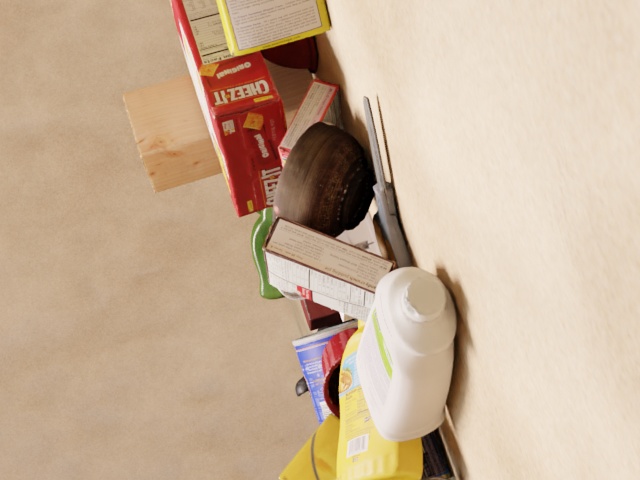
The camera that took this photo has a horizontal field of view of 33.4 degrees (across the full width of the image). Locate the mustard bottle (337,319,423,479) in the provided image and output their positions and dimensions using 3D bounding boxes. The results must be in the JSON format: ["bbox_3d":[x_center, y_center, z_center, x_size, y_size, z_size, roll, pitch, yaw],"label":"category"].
[{"bbox_3d":[0.057,0.146,1.037,0.096,0.058,0.191,-34,47,48],"label":"mustard bottle"}]

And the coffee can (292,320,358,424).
[{"bbox_3d":[0.035,0.176,1.324,0.103,0.102,0.140,129,123,-84],"label":"coffee can"}]

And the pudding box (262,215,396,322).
[{"bbox_3d":[0.008,0.028,0.937,0.090,0.113,0.039,90,-158,-68],"label":"pudding box"}]

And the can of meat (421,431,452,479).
[{"bbox_3d":[0.093,0.216,1.103,0.102,0.057,0.084,93,157,-76],"label":"can of meat"}]

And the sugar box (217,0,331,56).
[{"bbox_3d":[-0.055,-0.255,0.918,0.048,0.093,0.176,-116,11,-60],"label":"sugar box"}]

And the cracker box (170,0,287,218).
[{"bbox_3d":[-0.088,-0.158,1.068,0.164,0.072,0.214,82,170,-57],"label":"cracker box"}]

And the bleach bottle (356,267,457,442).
[{"bbox_3d":[0.074,0.091,0.865,0.251,0.068,0.102,93,158,-69],"label":"bleach bottle"}]

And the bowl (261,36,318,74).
[{"bbox_3d":[-0.052,-0.246,1.121,0.162,0.055,0.162,163,90,-85],"label":"bowl"}]

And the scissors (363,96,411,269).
[{"bbox_3d":[0.052,-0.039,0.919,0.096,0.016,0.202,-119,13,-67],"label":"scissors"}]

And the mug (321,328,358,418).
[{"bbox_3d":[0.044,0.163,1.225,0.081,0.093,0.117,-106,22,-70],"label":"mug"}]

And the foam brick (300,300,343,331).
[{"bbox_3d":[0.016,0.073,1.328,0.053,0.078,0.051,91,163,-70],"label":"foam brick"}]

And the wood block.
[{"bbox_3d":[-0.107,-0.138,1.213,0.090,0.206,0.091,83,168,-65],"label":"wood block"}]

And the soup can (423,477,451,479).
[{"bbox_3d":[0.112,0.275,1.030,0.102,0.068,0.068,84,168,-62],"label":"soup can"}]

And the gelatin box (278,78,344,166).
[{"bbox_3d":[-0.007,-0.098,1.019,0.073,0.030,0.089,79,-148,-59],"label":"gelatin box"}]

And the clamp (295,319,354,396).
[{"bbox_3d":[0.036,0.182,1.461,0.164,0.036,0.210,47,-151,-24],"label":"clamp"}]
